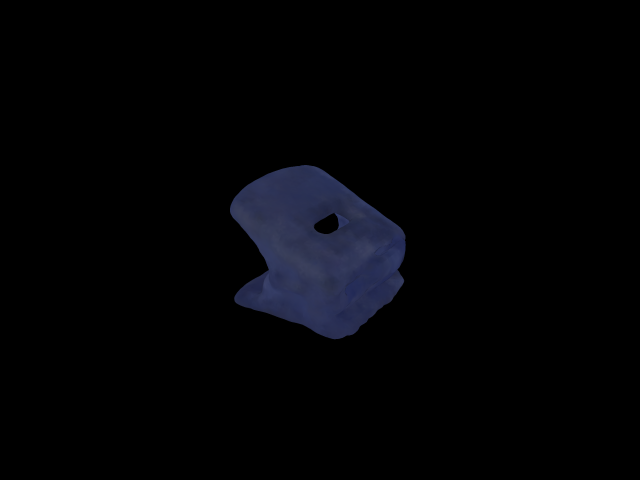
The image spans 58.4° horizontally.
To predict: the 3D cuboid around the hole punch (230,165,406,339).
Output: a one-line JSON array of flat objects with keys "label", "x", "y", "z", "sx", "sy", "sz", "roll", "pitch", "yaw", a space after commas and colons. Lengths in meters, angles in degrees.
[{"label": "hole punch", "x": 0.004, "y": 0.001, "z": 0.400, "sx": 0.100, "sy": 0.091, "sz": 0.109, "roll": 14, "pitch": 27, "yaw": 29}]
